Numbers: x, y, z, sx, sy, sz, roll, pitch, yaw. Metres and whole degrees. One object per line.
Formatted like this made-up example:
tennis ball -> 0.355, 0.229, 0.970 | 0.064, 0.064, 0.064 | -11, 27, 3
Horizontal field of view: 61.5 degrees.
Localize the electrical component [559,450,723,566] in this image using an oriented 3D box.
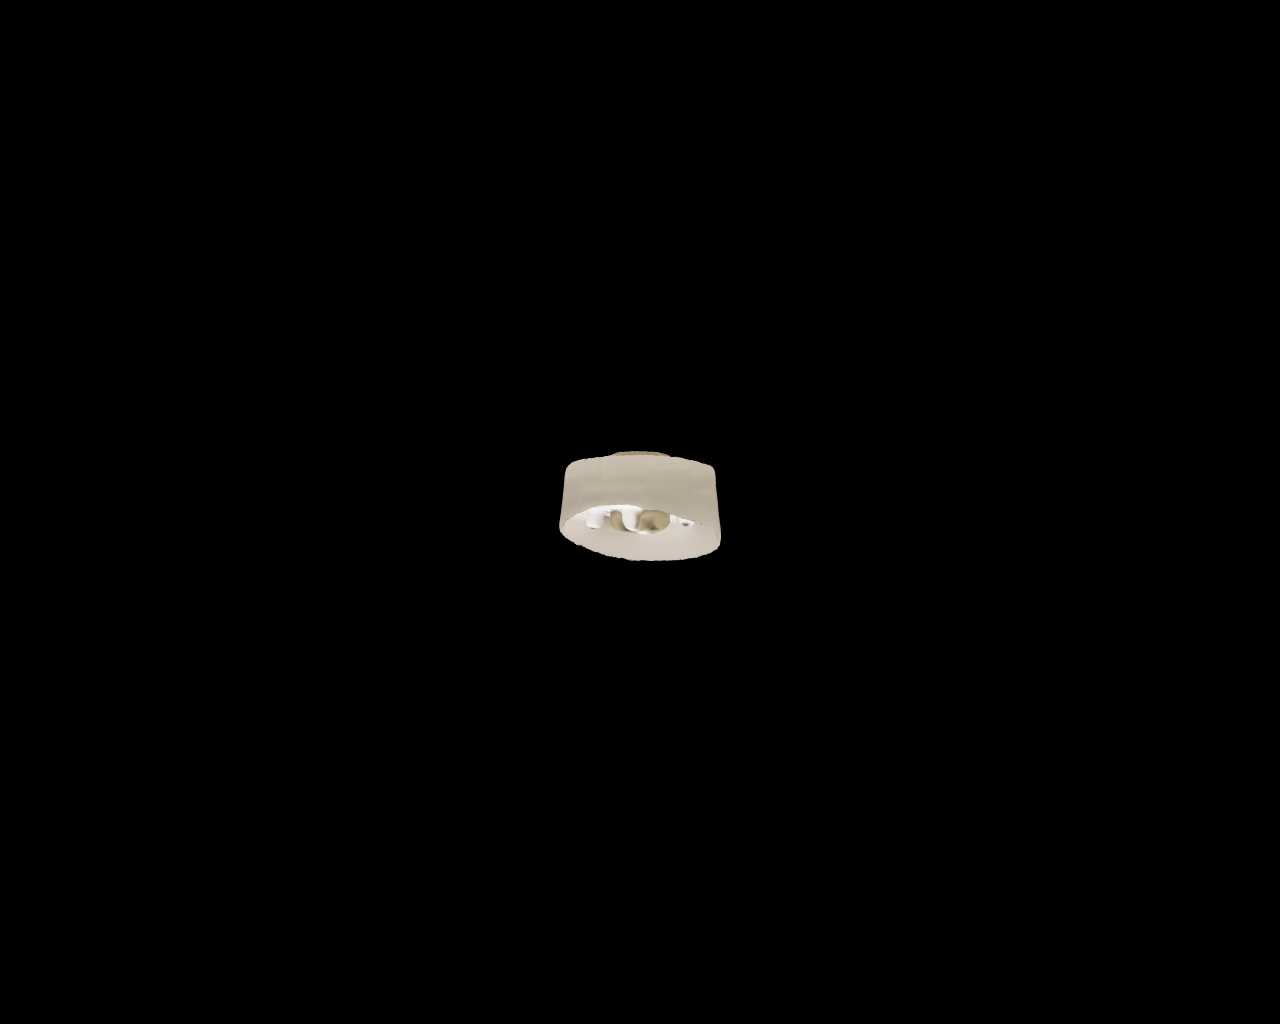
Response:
electrical component -> 0.001, -0.003, 0.650 | 0.099, 0.064, 0.099 | 0, -7, 0
